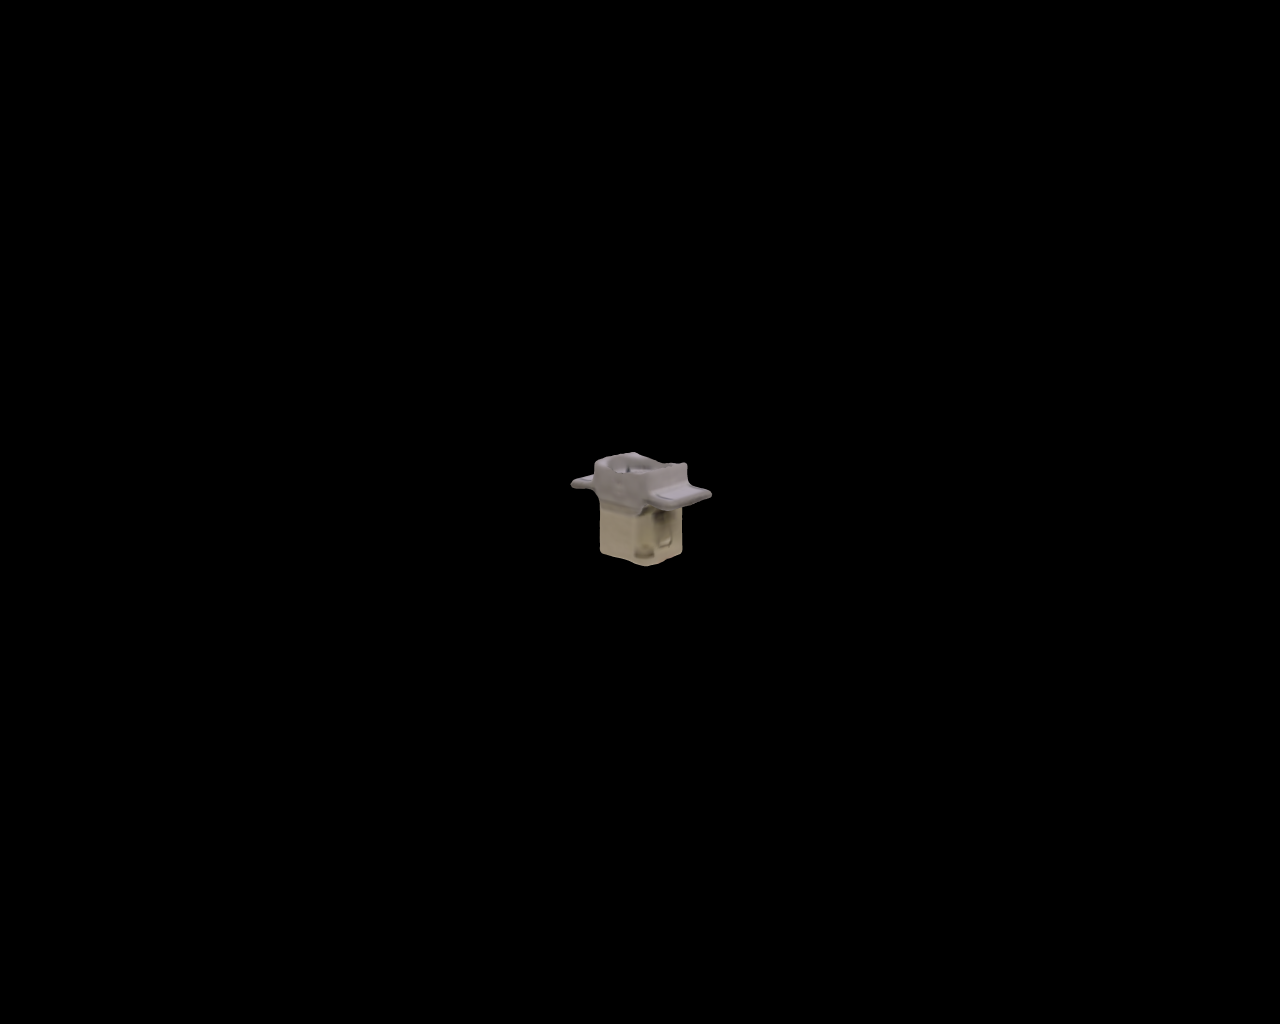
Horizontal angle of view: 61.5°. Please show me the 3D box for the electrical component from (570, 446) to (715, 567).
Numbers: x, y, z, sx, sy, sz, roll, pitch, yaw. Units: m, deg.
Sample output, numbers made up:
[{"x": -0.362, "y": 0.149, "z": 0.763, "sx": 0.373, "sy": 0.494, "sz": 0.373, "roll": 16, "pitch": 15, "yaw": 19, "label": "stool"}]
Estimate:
[{"x": 0.001, "y": -0.003, "z": 0.650, "sx": 0.081, "sy": 0.063, "sz": 0.042, "roll": 14, "pitch": 22, "yaw": 40, "label": "electrical component"}]
